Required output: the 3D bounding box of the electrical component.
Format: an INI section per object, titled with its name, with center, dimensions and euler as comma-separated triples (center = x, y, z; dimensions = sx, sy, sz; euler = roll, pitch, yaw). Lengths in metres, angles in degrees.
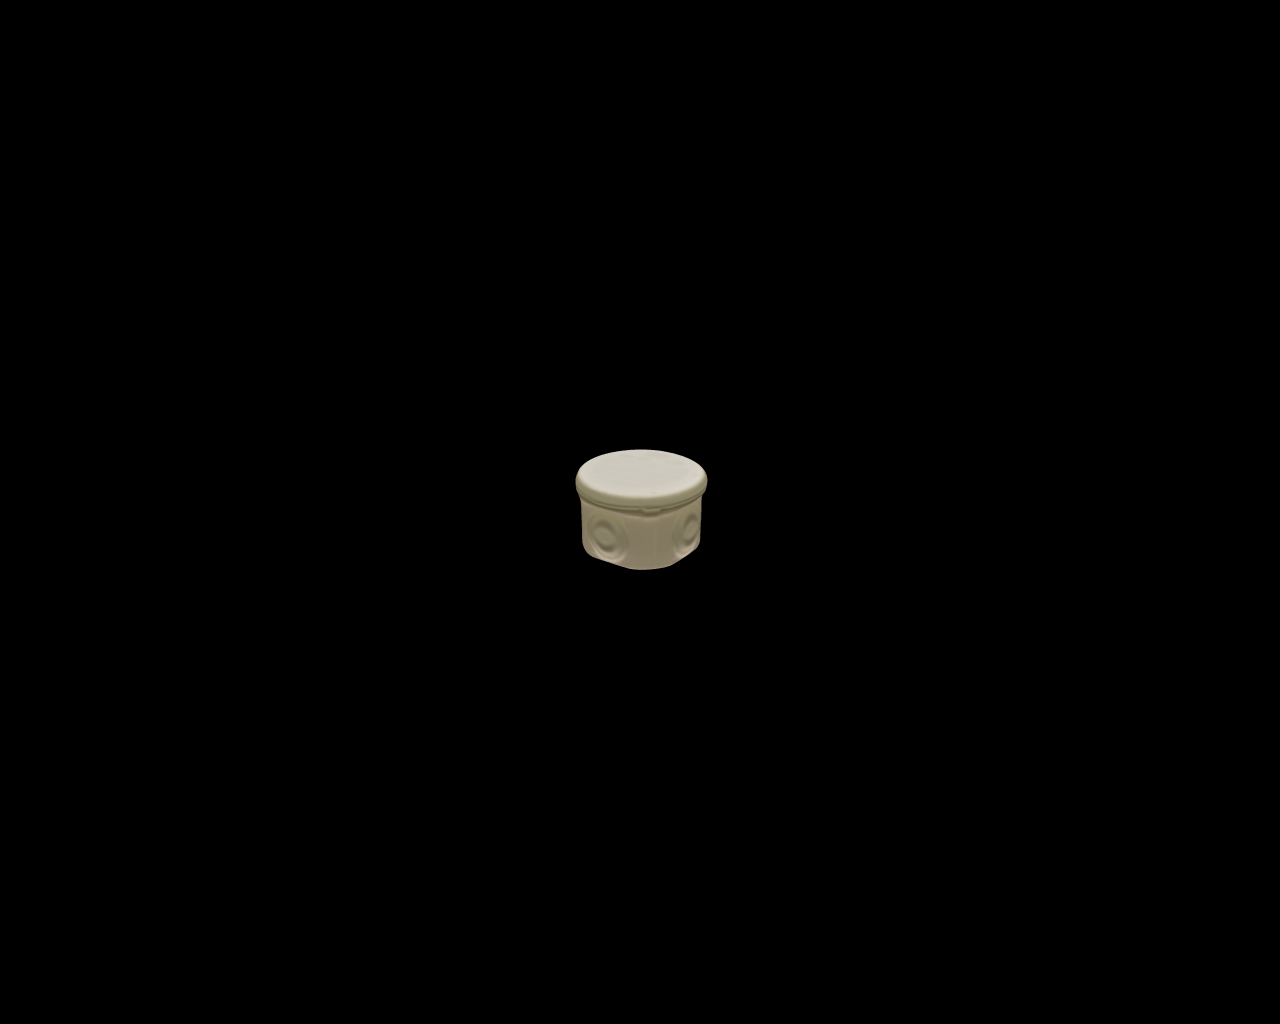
[electrical component]
center = 0.001, -0.003, 0.650
dimensions = 0.080, 0.050, 0.080
euler = 0, 24, 0
